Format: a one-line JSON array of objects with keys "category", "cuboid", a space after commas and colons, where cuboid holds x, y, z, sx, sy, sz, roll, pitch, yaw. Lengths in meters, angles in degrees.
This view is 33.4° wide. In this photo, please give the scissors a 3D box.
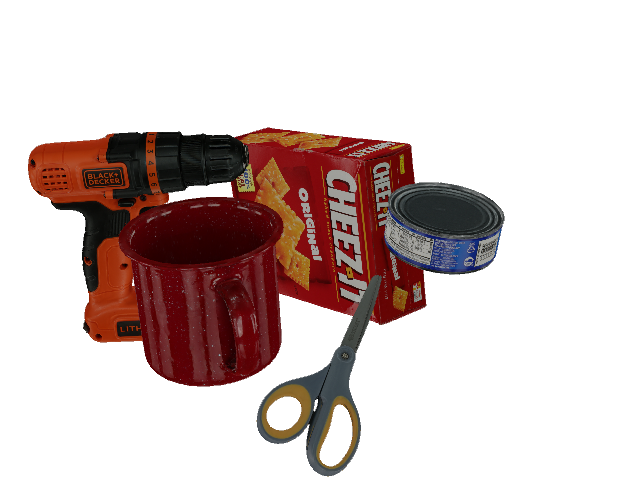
[{"category": "scissors", "cuboid": [0.000, 0.105, 0.919, 0.096, 0.201, 0.016, 11, -35, -6]}]

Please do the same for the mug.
[{"category": "mug", "cuboid": [-0.060, 0.034, 0.606, 0.093, 0.081, 0.117, -14, 28, -22]}]

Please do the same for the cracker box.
[{"category": "cracker box", "cuboid": [0.000, -0.020, 1.063, 0.071, 0.164, 0.214, -21, 22, -36]}]

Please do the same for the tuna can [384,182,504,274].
[{"category": "tuna can", "cuboid": [0.090, -0.009, 0.788, 0.086, 0.034, 0.086, 5, 28, -3]}]

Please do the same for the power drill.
[{"category": "power drill", "cuboid": [-0.147, -0.005, 0.926, 0.184, 0.188, 0.057, -3, 26, 3]}]
